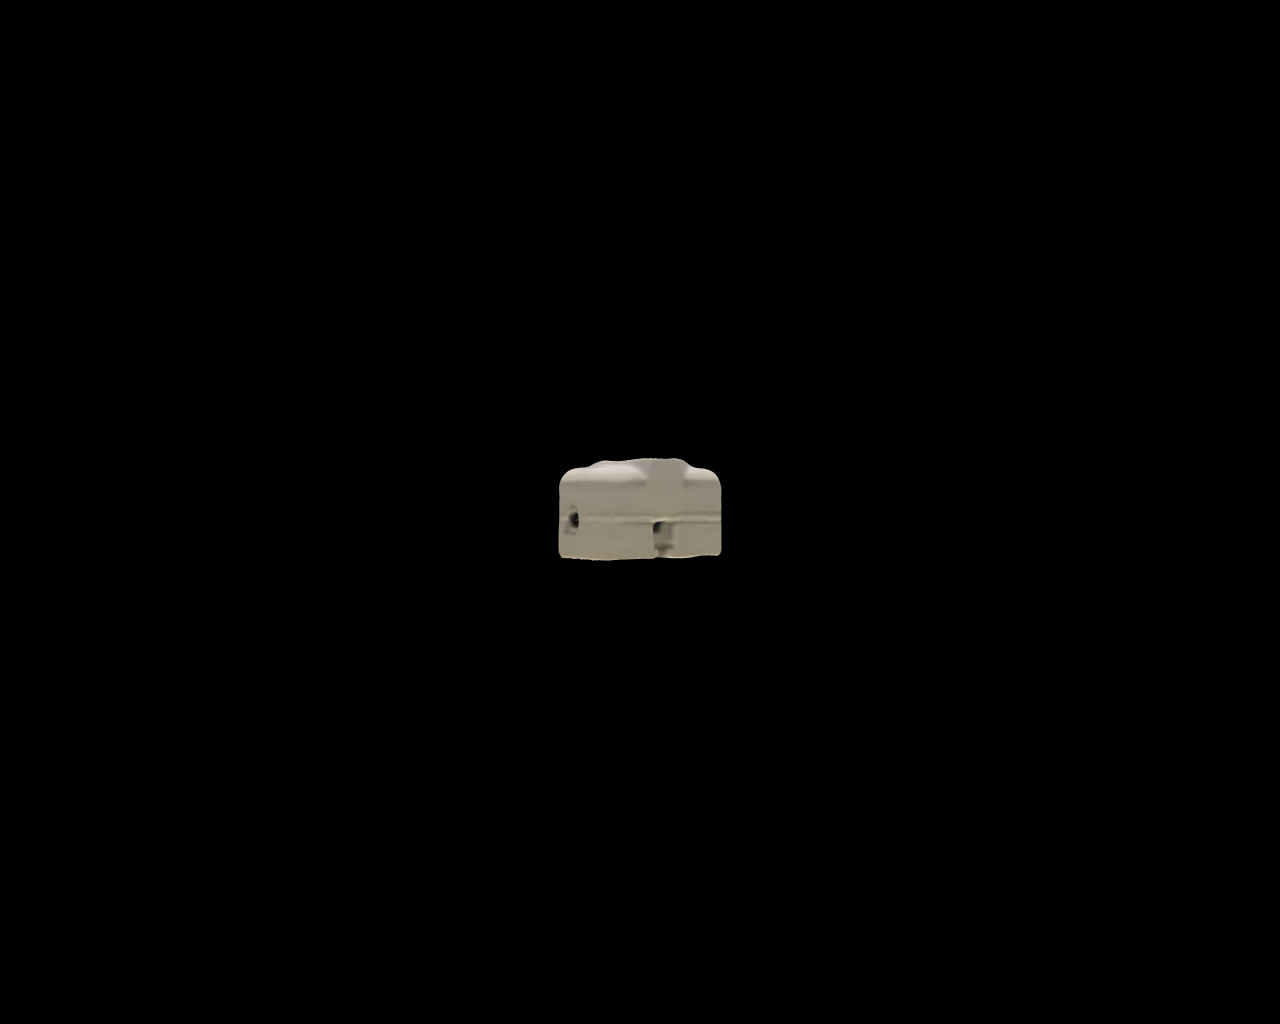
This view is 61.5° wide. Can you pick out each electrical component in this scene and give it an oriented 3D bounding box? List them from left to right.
[{"bbox_3d":[0.001,-0.003,0.650,0.095,0.059,0.053,0,0,-32],"label":"electrical component"}]
